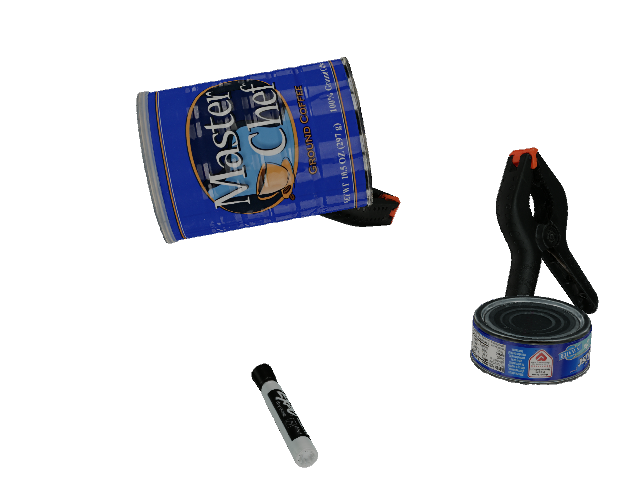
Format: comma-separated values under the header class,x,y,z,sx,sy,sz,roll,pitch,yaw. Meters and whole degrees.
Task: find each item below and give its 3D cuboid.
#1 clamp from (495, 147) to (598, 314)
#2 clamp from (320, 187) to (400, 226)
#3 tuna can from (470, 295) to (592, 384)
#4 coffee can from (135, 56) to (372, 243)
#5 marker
class,x,y,z,sx,sy,sz,roll,pitch,yaw
clamp,0.191,0.006,0.965,0.120,0.171,0.039,-25,9,-40
clamp,-0.011,-0.046,1.047,0.209,0.036,0.165,15,20,-22
tuna can,0.152,0.070,0.770,0.086,0.034,0.086,-1,20,0
coffee can,-0.043,-0.060,0.716,0.140,0.103,0.103,-10,0,-2
marker,-0.031,0.137,0.859,0.020,0.020,0.121,0,28,-23
